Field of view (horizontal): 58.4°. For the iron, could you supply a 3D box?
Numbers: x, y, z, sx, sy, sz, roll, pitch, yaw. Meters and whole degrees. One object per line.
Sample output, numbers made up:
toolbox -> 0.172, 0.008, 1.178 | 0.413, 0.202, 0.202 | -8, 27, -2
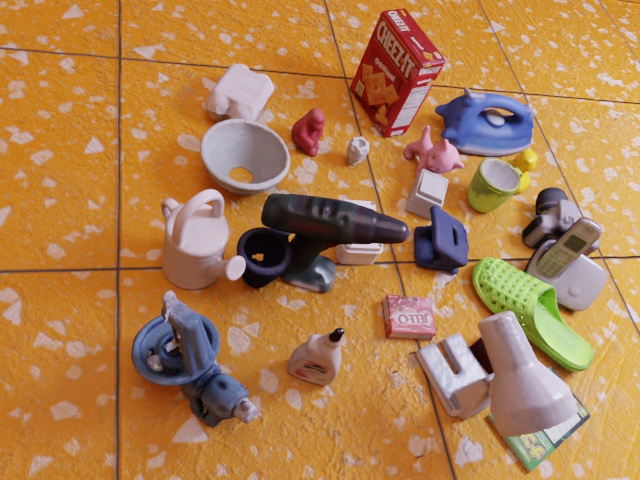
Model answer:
iron -> 0.401, -0.277, 1.302 | 0.259, 0.141, 0.118 | 4, 57, -16

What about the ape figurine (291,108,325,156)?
ape figurine -> -0.017, -0.229, 1.164 | 0.076, 0.092, 0.078 | 43, 56, 12

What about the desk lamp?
desk lamp -> 0.271, 0.214, 0.896 | 0.118, 0.213, 0.203 | -17, 65, -27

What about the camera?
camera -> 0.515, -0.045, 1.214 | 0.143, 0.100, 0.137 | 17, 54, -7

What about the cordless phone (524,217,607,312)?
cordless phone -> 0.497, 0.044, 1.099 | 0.147, 0.185, 0.094 | 28, 54, 1

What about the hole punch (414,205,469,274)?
hole punch -> 0.242, -0.002, 1.102 | 0.101, 0.091, 0.108 | 11, 55, -11

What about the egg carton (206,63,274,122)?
egg carton -> -0.163, -0.294, 1.172 | 0.107, 0.069, 0.150 | 24, 54, -2

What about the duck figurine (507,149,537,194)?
duck figurine -> 0.447, -0.160, 1.276 | 0.077, 0.086, 0.105 | 29, 54, 2

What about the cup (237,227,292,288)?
cup -> -0.092, 0.031, 0.968 | 0.091, 0.095, 0.118 | 38, 55, 8

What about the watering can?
watering can -> -0.186, -0.005, 0.899 | 0.173, 0.194, 0.101 | 27, 54, 0

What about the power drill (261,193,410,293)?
power drill -> 0.009, 0.003, 0.949 | 0.230, 0.208, 0.075 | 16, 55, -8

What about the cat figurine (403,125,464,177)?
cat figurine -> 0.243, -0.182, 1.203 | 0.067, 0.117, 0.127 | -12, 63, -24

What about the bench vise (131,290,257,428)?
bench vise -> -0.163, 0.155, 0.787 | 0.207, 0.219, 0.121 | 24, 54, -1

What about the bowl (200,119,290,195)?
bowl -> -0.145, -0.143, 1.076 | 0.168, 0.074, 0.167 | 9, 56, -13

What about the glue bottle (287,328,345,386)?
glue bottle -> 0.005, 0.170, 0.862 | 0.078, 0.173, 0.037 | 17, 54, -7
